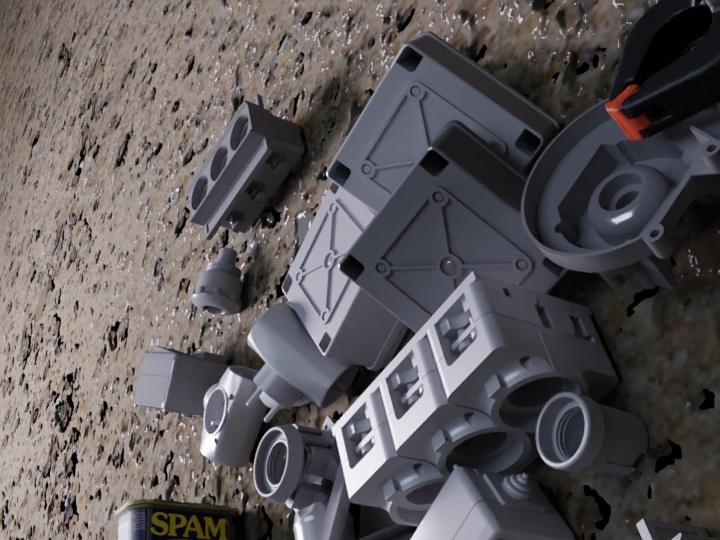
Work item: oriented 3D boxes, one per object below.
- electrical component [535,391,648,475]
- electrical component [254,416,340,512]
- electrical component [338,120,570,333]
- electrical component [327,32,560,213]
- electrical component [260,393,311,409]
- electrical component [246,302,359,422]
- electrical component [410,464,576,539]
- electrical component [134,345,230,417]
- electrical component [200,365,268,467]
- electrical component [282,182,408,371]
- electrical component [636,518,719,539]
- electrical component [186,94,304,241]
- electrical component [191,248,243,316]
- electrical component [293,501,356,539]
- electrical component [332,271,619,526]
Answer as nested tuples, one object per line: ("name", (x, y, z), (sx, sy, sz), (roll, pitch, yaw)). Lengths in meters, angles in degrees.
("electrical component", (0.122, 0.087, 0.564), (0.040, 0.046, 0.040), (-33, 49, 48))
("electrical component", (-0.042, 0.146, 0.796), (0.058, 0.057, 0.078), (42, 112, 57))
("electrical component", (0.062, -0.013, 0.646), (0.108, 0.109, 0.056), (-52, -2, 33))
("electrical component", (0.053, -0.078, 0.693), (0.108, 0.109, 0.056), (-57, -6, 27))
("electrical component", (-0.058, 0.092, 0.868), (0.046, 0.040, 0.040), (-30, 51, 57))
("electrical component", (-0.054, 0.078, 0.817), (0.077, 0.044, 0.079), (39, 91, 18))
("electrical component", (0.073, 0.156, 0.597), (0.096, 0.062, 0.061), (-62, 32, 19))
("electrical component", (-0.170, 0.107, 1.021), (0.096, 0.062, 0.061), (-6, 71, 58))
("electrical component", (-0.113, 0.121, 0.938), (0.079, 0.044, 0.077), (30, 101, 59))
("electrical component", (0.000, 0.000, 0.799), (0.108, 0.056, 0.108), (-63, 32, 17))
("electrical component", (0.150, 0.158, 0.490), (0.063, 0.042, 0.081), (-56, 33, 34))
("electrical component", (-0.108, -0.093, 1.015), (0.121, 0.063, 0.078), (-50, 37, 34))
("electrical component", (-0.132, 0.010, 1.026), (0.048, 0.048, 0.062), (-21, 51, 54))
("electrical component", (-0.023, 0.197, 0.753), (0.043, 0.043, 0.062), (-46, 42, 38))
("electrical component", (0.064, 0.081, 0.621), (0.150, 0.089, 0.061), (-51, 37, 33))
